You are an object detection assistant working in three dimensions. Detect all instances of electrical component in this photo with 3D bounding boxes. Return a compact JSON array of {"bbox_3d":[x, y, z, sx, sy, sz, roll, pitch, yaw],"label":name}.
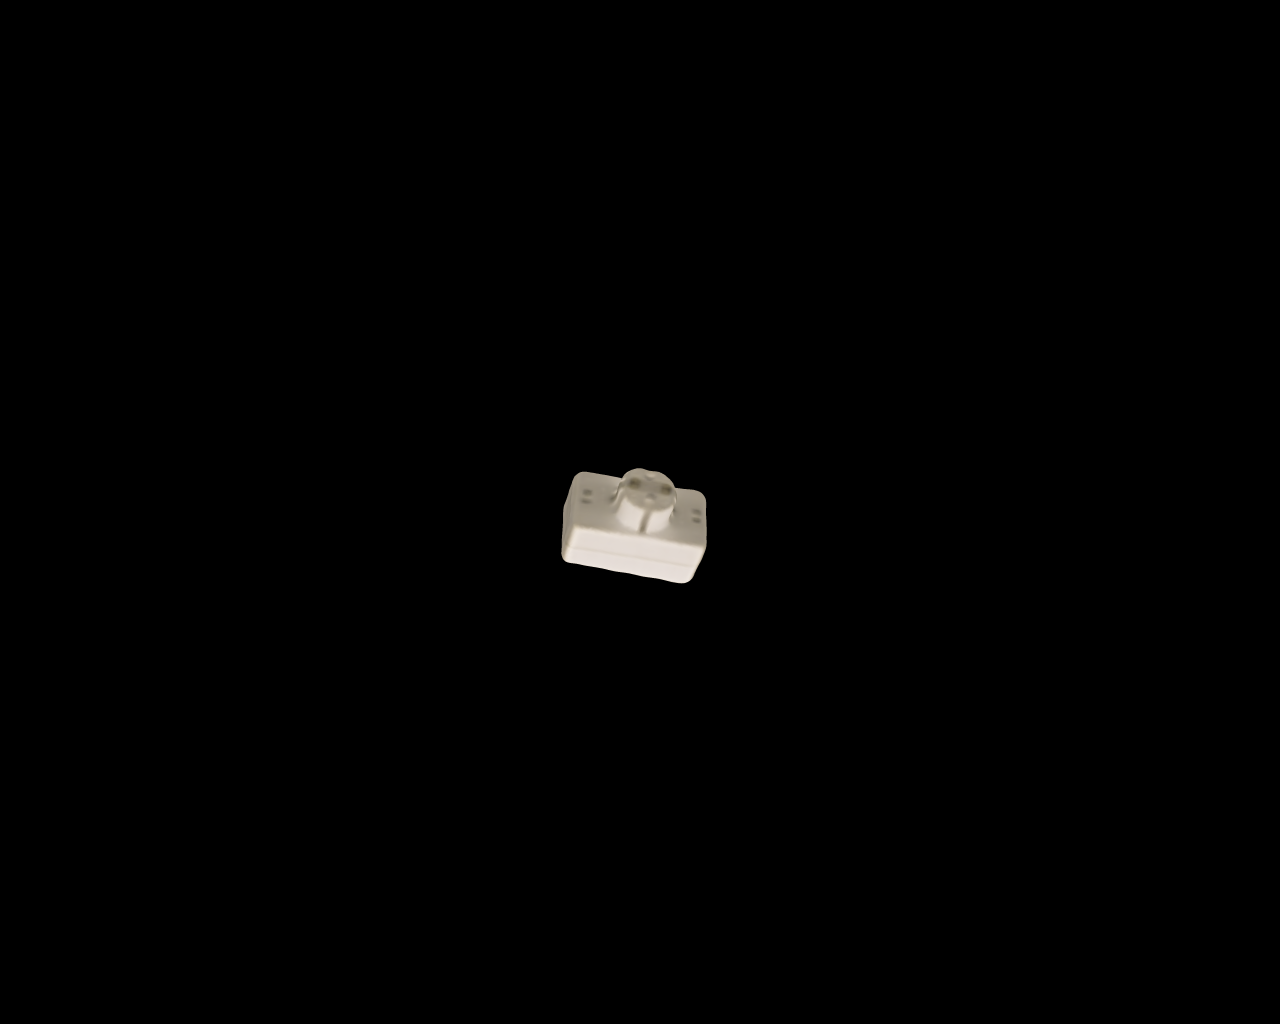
[{"bbox_3d":[0.001,-0.003,0.650,0.083,0.047,0.075,10,-43,-11],"label":"electrical component"}]
